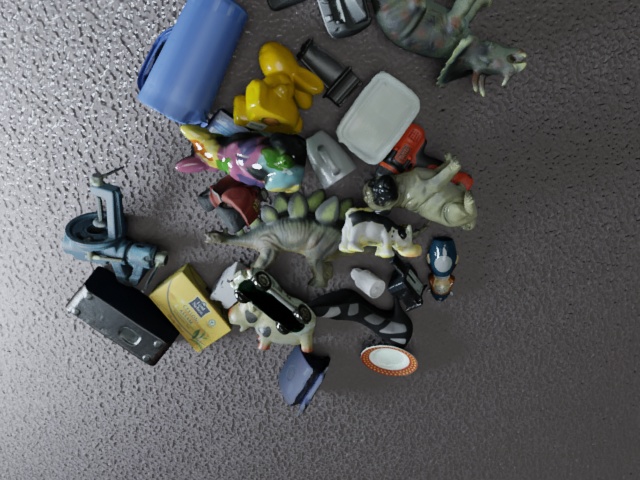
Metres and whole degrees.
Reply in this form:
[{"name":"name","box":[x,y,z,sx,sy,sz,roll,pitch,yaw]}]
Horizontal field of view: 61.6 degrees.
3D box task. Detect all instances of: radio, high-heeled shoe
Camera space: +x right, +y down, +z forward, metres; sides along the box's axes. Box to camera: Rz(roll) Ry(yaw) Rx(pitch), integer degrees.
[{"name":"radio","box":[-0.411,0.162,1.143,0.229,0.131,0.073,37,100,-12]},{"name":"high-heeled shoe","box":[0.085,0.187,1.196,0.249,0.086,0.145,-6,106,-6]}]

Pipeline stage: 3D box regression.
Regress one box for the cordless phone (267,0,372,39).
[{"name":"cordless phone","box":[-0.005,-0.447,1.022,0.184,0.089,0.146,-14,107,13]}]

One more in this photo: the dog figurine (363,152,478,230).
[{"name":"dog figurine","box":[0.196,-0.069,1.052,0.191,0.121,0.172,-24,91,8]}]

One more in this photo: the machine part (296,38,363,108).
[{"name":"machine part","box":[0.013,-0.334,1.067,0.084,0.039,0.138,-43,105,15]}]

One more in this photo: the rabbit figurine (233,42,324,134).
[{"name":"rabbit figurine","box":[-0.076,-0.297,1.029,0.162,0.122,0.173,7,73,-19]}]

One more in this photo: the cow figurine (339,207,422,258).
[{"name":"cow figurine","box":[0.127,-0.013,1.081,0.167,0.068,0.098,7,85,-17]}]

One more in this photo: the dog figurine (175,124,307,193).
[{"name":"dog figurine","box":[-0.147,-0.152,0.978,0.219,0.192,0.108,5,101,-16]}]

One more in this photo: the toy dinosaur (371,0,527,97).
[{"name":"toy dinosaur","box":[0.193,-0.418,1.015,0.405,0.131,0.192,25,103,-3]}]

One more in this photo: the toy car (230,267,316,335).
[{"name":"toy car","box":[-0.094,0.126,1.092,0.073,0.056,0.201,-34,116,31]}]

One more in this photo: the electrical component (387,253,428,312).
[{"name":"electrical component","box":[0.180,0.089,1.172,0.048,0.075,0.119,-31,112,37]}]

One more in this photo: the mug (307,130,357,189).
[{"name":"mug","box":[0.012,-0.166,1.084,0.081,0.109,0.107,-35,92,12]}]

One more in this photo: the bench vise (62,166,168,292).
[{"name":"bench vise","box":[-0.418,-0.020,1.086,0.224,0.129,0.240,17,125,12]}]

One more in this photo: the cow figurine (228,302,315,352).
[{"name":"cow figurine","box":[-0.105,0.173,1.185,0.195,0.085,0.127,7,104,-8]}]

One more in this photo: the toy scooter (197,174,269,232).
[{"name":"toy scooter","box":[-0.159,-0.092,1.076,0.135,0.184,0.075,-38,127,-16]}]

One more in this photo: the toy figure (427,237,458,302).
[{"name":"toy figure","box":[0.268,0.070,1.188,0.064,0.058,0.154,11,112,34]}]

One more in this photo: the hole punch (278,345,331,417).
[{"name":"hole punch","box":[-0.040,0.308,1.216,0.092,0.116,0.142,32,102,-3]}]

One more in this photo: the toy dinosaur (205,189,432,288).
[{"name":"toy dinosaur","box":[-0.002,-0.003,1.130,0.472,0.105,0.198,5,102,-10]}]

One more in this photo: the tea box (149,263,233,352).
[{"name":"tea box","box":[-0.279,0.148,1.178,0.098,0.068,0.169,-36,104,8]}]

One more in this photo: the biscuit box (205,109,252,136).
[{"name":"biscuit box","box":[-0.134,-0.185,1.090,0.202,0.063,0.059,35,102,-11]}]
